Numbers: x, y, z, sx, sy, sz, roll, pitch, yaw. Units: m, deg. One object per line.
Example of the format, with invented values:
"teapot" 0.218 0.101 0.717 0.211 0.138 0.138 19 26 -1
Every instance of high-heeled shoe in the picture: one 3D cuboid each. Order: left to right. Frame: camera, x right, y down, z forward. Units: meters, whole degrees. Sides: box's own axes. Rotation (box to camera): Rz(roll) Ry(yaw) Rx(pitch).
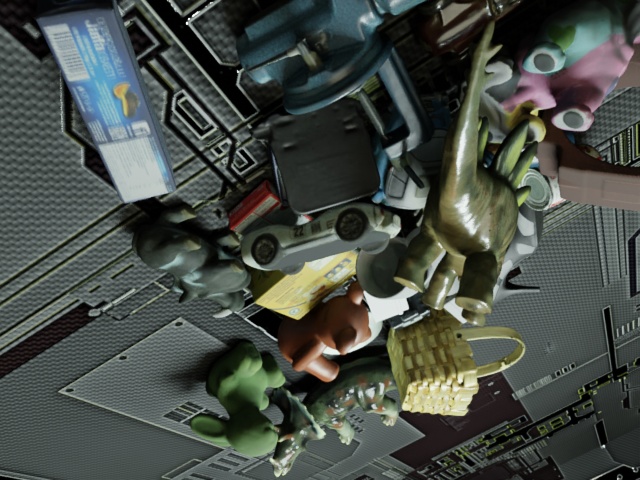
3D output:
"high-heeled shoe" 0.292 0.007 0.895 0.145 0.086 0.248 2 122 27

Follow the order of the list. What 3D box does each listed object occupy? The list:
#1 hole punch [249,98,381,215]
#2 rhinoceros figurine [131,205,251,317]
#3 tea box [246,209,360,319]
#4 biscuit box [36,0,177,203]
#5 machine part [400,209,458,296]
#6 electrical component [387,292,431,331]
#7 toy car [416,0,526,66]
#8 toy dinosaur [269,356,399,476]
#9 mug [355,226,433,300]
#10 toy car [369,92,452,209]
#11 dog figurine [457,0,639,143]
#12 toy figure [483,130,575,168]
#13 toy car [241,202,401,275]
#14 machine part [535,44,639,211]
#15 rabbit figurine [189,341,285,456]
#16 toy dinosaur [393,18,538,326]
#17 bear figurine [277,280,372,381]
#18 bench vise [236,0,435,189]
"hole punch" -0.002 -0.096 0.615 0.142 0.092 0.115 -15 98 -7
"rhinoceros figurine" -0.154 0.037 0.692 0.112 0.073 0.190 -33 139 10
"tea box" -0.011 0.029 0.752 0.169 0.068 0.098 -38 138 18
"biscuit box" -0.190 -0.129 0.501 0.059 0.063 0.202 -15 139 -9
"machine part" 0.176 0.014 0.817 0.079 0.079 0.243 -27 139 5
"electrical component" 0.144 0.117 0.907 0.075 0.048 0.119 -29 161 8
"toy car" 0.191 -0.258 0.545 0.202 0.053 0.089 -31 136 12
"toy dinosaur" 0.063 0.299 1.055 0.405 0.131 0.192 -33 140 3
"mug" 0.112 0.028 0.712 0.109 0.081 0.107 -56 152 11
"toy car" 0.119 -0.093 0.654 0.109 0.103 0.161 -9 140 -18
"dog figurine" 0.275 -0.212 0.583 0.219 0.192 0.108 -46 110 -20
"toy figure" 0.263 -0.116 0.729 0.154 0.058 0.064 -16 138 -4
"toy car" -0.001 -0.002 0.643 0.202 0.056 0.073 -16 161 25
"machine part" 0.368 -0.135 0.620 0.201 0.201 0.087 12 162 29
"rabbit figurine" -0.135 0.278 0.890 0.159 0.170 0.121 -27 139 4
"toy dinosaur" 0.159 -0.026 0.570 0.198 0.105 0.471 -68 161 -9
"bear figurine" 0.025 0.139 0.819 0.132 0.120 0.196 26 148 -31
"bench vise" 0.051 -0.170 0.508 0.224 0.129 0.240 -26 123 16
